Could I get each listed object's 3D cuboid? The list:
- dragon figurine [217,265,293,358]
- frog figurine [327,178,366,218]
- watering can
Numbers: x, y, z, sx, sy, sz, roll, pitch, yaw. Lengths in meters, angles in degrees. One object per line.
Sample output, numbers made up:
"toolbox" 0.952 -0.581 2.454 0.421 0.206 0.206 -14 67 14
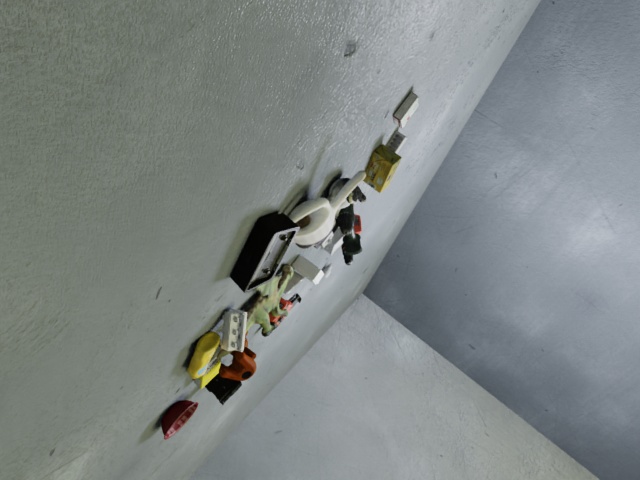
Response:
"dragon figurine" -0.212 0.215 1.786 0.417 0.123 0.237 -41 144 -48
"frog figurine" 0.058 -0.144 1.774 0.158 0.121 0.140 -19 -164 33
"watering can" 0.005 -0.081 1.609 0.348 0.105 0.221 -33 163 -3
